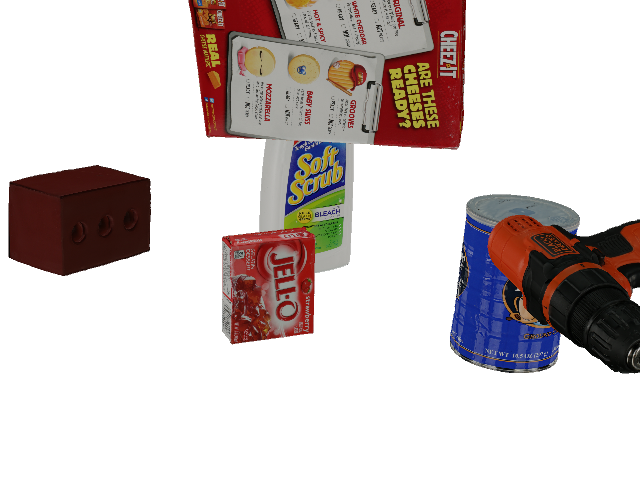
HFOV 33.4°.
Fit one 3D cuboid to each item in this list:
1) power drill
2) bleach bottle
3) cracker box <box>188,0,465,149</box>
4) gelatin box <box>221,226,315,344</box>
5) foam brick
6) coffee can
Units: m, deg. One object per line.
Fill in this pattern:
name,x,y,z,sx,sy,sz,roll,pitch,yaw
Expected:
power drill,0.232,0.021,0.739,0.187,0.057,0.184,-9,28,-15
bleach bottle,-0.017,-0.090,1.069,0.102,0.251,0.068,-9,29,-17
cracker box,0.008,-0.163,0.854,0.214,0.164,0.072,3,35,10
gelatin box,-0.042,0.037,0.876,0.073,0.089,0.030,-6,22,-21
foam brick,-0.156,-0.015,0.694,0.051,0.053,0.078,17,22,34
coffee can,0.179,0.038,0.993,0.103,0.140,0.103,4,18,-2
